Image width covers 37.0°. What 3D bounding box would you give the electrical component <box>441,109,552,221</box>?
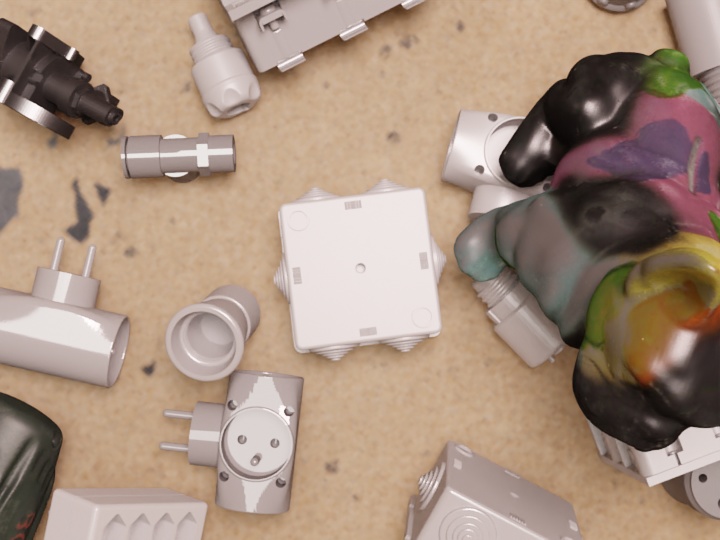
[{"bbox_3d":[0.086,-0.046,0.627,0.077,0.044,0.079,15,81,0],"label":"electrical component"}]

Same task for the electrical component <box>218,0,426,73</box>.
[{"bbox_3d":[-0.020,-0.168,0.620,0.121,0.078,0.063,-27,117,-2],"label":"electrical component"}]

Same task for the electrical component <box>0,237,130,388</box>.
[{"bbox_3d":[-0.173,0.021,0.623,0.077,0.043,0.079,13,87,0],"label":"electrical component"}]

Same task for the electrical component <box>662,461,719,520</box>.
[{"bbox_3d":[0.201,0.117,0.617,0.045,0.055,0.045,0,88,-1],"label":"electrical component"}]

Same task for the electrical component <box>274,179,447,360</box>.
[{"bbox_3d":[0.000,0.000,0.623,0.100,0.048,0.099,-7,87,-1],"label":"electrical component"}]

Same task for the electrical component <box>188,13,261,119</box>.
[{"bbox_3d":[-0.084,-0.122,0.635,0.035,0.035,0.061,-25,85,-2],"label":"electrical component"}]

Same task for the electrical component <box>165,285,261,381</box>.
[{"bbox_3d":[-0.080,0.032,0.612,0.044,0.065,0.044,2,104,8],"label":"electrical component"}]

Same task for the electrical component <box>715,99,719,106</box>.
[{"bbox_3d":[0.208,-0.071,0.625,0.040,0.040,0.078,-33,107,-2],"label":"electrical component"}]

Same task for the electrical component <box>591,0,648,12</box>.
[{"bbox_3d":[0.157,-0.181,0.627,0.048,0.062,0.048,0,87,-1],"label":"electrical component"}]

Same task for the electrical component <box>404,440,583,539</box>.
[{"bbox_3d":[0.075,0.143,0.594,0.100,0.099,0.048,28,100,1],"label":"electrical component"}]

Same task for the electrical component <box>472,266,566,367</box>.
[{"bbox_3d":[0.092,0.021,0.628,0.040,0.040,0.078,-45,89,-2],"label":"electrical component"}]

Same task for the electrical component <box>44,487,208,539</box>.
[{"bbox_3d":[-0.145,0.146,0.607,0.076,0.083,0.047,9,86,38],"label":"electrical component"}]

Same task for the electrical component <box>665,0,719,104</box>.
[{"bbox_3d":[0.213,-0.128,0.635,0.043,0.043,0.081,-15,88,-1],"label":"electrical component"}]

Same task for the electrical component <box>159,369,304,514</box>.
[{"bbox_3d":[-0.076,0.096,0.620,0.079,0.044,0.077,6,87,0],"label":"electrical component"}]

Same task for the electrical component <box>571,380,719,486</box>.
[{"bbox_3d":[0.221,0.051,0.596,0.186,0.105,0.060,-20,88,-2],"label":"electrical component"}]
